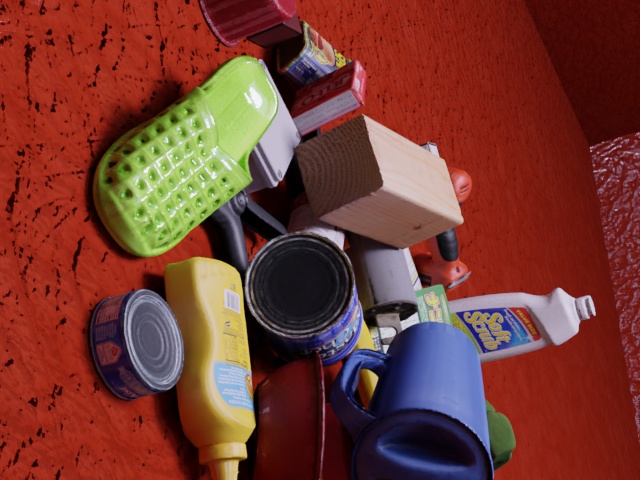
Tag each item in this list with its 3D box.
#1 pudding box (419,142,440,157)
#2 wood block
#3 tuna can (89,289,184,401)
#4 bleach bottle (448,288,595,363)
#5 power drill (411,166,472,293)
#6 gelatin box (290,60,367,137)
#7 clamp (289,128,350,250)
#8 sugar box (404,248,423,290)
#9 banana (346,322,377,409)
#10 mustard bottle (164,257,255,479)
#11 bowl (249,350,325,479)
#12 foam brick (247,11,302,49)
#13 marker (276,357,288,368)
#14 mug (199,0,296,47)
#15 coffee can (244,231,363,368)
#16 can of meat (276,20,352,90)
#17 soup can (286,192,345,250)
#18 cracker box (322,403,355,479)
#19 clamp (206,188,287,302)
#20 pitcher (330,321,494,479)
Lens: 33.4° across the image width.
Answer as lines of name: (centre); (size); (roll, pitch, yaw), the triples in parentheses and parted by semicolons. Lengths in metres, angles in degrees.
pudding box: (0.138, -0.077, 1.564); (0.039, 0.090, 0.113); (3, 72, -66)
wood block: (0.071, -0.060, 1.206); (0.205, 0.091, 0.090); (19, 51, -58)
tuna can: (-0.145, 0.083, 0.855); (0.086, 0.034, 0.086); (48, 34, -47)
bleach bottle: (0.255, 0.114, 1.494); (0.068, 0.251, 0.102); (-7, 82, -67)
power drill: (0.135, -0.028, 1.481); (0.057, 0.185, 0.187); (-31, 123, -33)
gelatin box: (0.010, -0.166, 1.244); (0.030, 0.089, 0.073); (53, 25, -26)
clamp: (-0.009, -0.087, 1.293); (0.210, 0.036, 0.164); (68, 23, -5)
sugar box: (0.098, 0.046, 1.446); (0.093, 0.048, 0.176); (-45, 120, -65)
banana: (0.035, 0.123, 1.257); (0.197, 0.037, 0.069); (62, 35, -26)
mustard bottle: (-0.092, 0.117, 0.925); (0.096, 0.058, 0.191); (39, 40, -66)
bowl: (-0.033, 0.179, 0.971); (0.162, 0.055, 0.162); (-176, -90, -83)
foam brick: (-0.063, -0.280, 1.281); (0.052, 0.051, 0.078); (8, 67, -65)
marker: (-0.020, 0.116, 1.149); (0.020, 0.020, 0.121); (70, 22, -8)
mug: (-0.077, -0.280, 1.205); (0.093, 0.082, 0.117); (62, 25, -26)
coffee can: (-0.013, 0.062, 1.037); (0.140, 0.103, 0.103); (74, 7, -71)
can of meat: (-0.007, -0.215, 1.321); (0.083, 0.057, 0.102); (38, 24, -24)
soup can: (-0.008, 0.001, 1.193); (0.068, 0.069, 0.102); (58, 27, -33)
cracker box: (0.044, 0.270, 1.123); (0.213, 0.072, 0.164); (32, 46, -59)
clamp: (-0.086, -0.036, 1.069); (0.171, 0.039, 0.120); (69, 23, -18)
pitcher: (0.101, 0.171, 1.092); (0.242, 0.145, 0.149); (-67, 147, -69)
